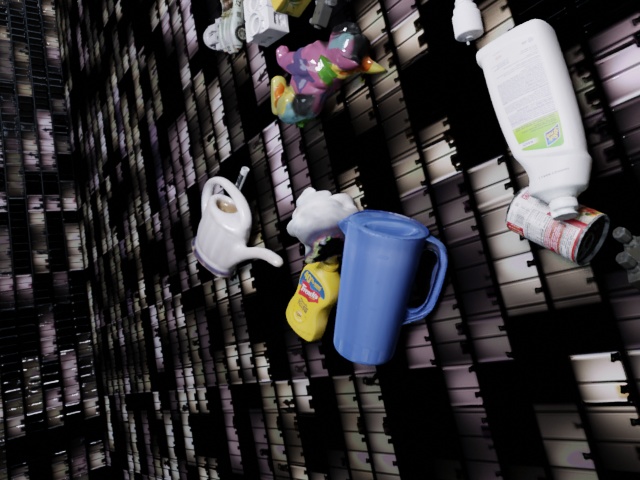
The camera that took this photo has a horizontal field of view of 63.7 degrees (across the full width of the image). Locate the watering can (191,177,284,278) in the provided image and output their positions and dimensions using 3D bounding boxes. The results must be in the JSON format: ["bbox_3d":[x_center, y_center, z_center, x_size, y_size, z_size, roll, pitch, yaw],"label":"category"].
[{"bbox_3d":[-0.212,0.002,1.236,0.354,0.104,0.220,52,130,34],"label":"watering can"}]

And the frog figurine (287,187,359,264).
[{"bbox_3d":[0.003,-0.049,0.971,0.136,0.121,0.163,-27,58,13],"label":"frog figurine"}]
